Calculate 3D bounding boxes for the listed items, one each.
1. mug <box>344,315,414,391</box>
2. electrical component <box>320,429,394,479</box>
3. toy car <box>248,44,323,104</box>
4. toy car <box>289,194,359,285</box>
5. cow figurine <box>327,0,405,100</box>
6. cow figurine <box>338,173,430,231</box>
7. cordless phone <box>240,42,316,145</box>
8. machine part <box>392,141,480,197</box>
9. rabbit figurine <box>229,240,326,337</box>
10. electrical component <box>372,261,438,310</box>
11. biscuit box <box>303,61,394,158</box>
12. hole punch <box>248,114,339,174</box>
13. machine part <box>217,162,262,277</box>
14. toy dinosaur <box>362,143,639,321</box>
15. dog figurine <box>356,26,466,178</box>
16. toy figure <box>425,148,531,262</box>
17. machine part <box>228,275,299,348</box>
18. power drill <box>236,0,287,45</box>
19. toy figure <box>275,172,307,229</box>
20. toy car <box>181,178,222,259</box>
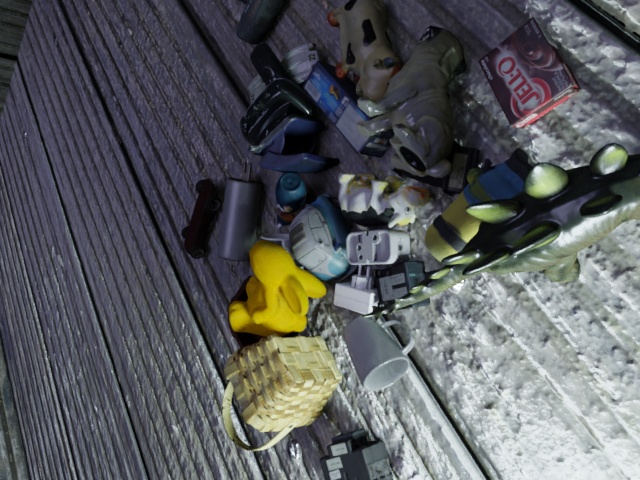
[{"bbox_3d":[0.091,0.168,0.867,0.109,0.080,0.107,-45,49,12],"label":"mug"},{"bbox_3d":[0.063,0.391,0.900,0.115,0.058,0.134,-30,67,39],"label":"electrical component"},{"bbox_3d":[-0.071,-0.314,1.059,0.202,0.056,0.073,-20,75,44],"label":"toy car"},{"bbox_3d":[-0.002,-0.003,0.948,0.109,0.103,0.161,-34,67,39],"label":"toy car"},{"bbox_3d":[0.086,-0.310,0.883,0.127,0.085,0.195,-21,73,50],"label":"cow figurine"},{"bbox_3d":[0.099,-0.054,0.868,0.168,0.068,0.098,20,109,48],"label":"cow figurine"},{"bbox_3d":[-0.105,-0.267,1.015,0.146,0.088,0.184,-40,72,35],"label":"cordless phone"},{"bbox_3d":[0.175,-0.110,0.815,0.139,0.039,0.084,13,107,44],"label":"machine part"},{"bbox_3d":[-0.080,0.084,0.930,0.163,0.122,0.173,17,123,27],"label":"rabbit figurine"},{"bbox_3d":[0.142,0.071,0.835,0.119,0.048,0.074,-14,80,47],"label":"electrical component"},{"bbox_3d":[0.049,-0.228,0.929,0.059,0.063,0.203,-55,53,31],"label":"biscuit box"},{"bbox_3d":[-0.042,-0.155,0.977,0.116,0.142,0.092,-34,75,33],"label":"hole punch"},{"bbox_3d":[-0.171,-0.044,1.141,0.079,0.079,0.243,18,103,45],"label":"machine part"},{"bbox_3d":[0.250,-0.013,0.620,0.471,0.198,0.105,-42,58,35],"label":"toy dinosaur"},{"bbox_3d":[0.167,-0.198,0.768,0.190,0.121,0.172,-43,88,-8],"label":"dog figurine"},{"bbox_3d":[0.216,-0.041,0.732,0.180,0.089,0.082,-51,50,35],"label":"toy figure"},{"bbox_3d":[-0.113,0.159,1.092,0.180,0.056,0.179,-2,88,45],"label":"machine part"},{"bbox_3d":[-0.132,-0.545,1.122,0.207,0.086,0.232,46,123,28],"label":"power drill"},{"bbox_3d":[-0.058,-0.068,1.015,0.058,0.064,0.154,32,156,10],"label":"toy figure"},{"bbox_3d":[-0.277,-0.050,1.267,0.089,0.053,0.202,55,130,44],"label":"toy car"}]
